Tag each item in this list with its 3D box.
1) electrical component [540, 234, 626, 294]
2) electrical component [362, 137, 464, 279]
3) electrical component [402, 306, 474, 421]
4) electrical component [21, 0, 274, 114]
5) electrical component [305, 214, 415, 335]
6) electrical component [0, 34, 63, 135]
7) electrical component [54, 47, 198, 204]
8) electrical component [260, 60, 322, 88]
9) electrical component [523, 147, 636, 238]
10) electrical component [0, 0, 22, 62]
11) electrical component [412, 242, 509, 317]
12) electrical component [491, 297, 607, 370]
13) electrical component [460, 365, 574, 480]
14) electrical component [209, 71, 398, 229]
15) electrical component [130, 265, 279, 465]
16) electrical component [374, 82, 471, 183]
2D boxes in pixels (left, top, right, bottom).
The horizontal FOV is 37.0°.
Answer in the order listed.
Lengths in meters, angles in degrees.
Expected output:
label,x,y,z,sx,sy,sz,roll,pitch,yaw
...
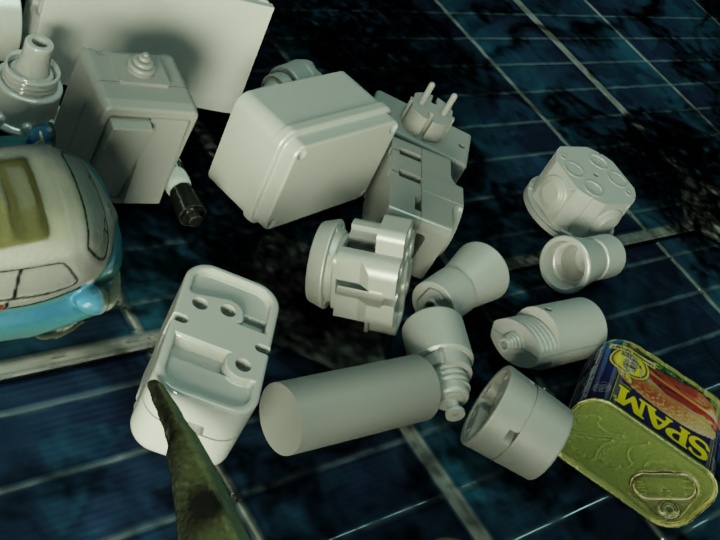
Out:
label,x,y,z,sx,sy,sz,roll,pitch,yaw
electrical component,0.173,-0.008,0.820,0.065,0.044,0.044,-10,53,-46
electrical component,0.037,-0.043,0.760,0.056,0.050,0.089,20,39,-14
electrical component,0.051,0.058,0.665,0.040,0.040,0.078,12,42,-23
electrical component,-0.149,-0.172,0.742,0.150,0.089,0.061,6,38,-29
electrical component,0.000,0.000,0.673,0.057,0.078,0.058,12,37,10
electrical component,-0.206,-0.117,0.669,0.048,0.062,0.048,18,40,-16
electrical component,-0.142,-0.088,0.652,0.062,0.096,0.061,-2,51,-37
electrical component,-0.058,-0.138,0.814,0.035,0.035,0.061,43,41,15
electrical component,0.178,-0.059,0.870,0.080,0.051,0.080,18,40,-16
electrical component,-0.251,-0.164,0.699,0.047,0.055,0.055,-4,50,-32
electrical component,0.066,0.013,0.726,0.044,0.044,0.065,43,44,15
electrical component,0.125,0.045,0.727,0.081,0.043,0.043,-8,52,-39
electrical component,0.095,0.093,0.646,0.047,0.055,0.055,33,38,-4
electrical component,-0.037,-0.082,0.731,0.057,0.078,0.113,44,39,20
electrical component,-0.083,0.052,0.567,0.054,0.059,0.095,22,39,-12
electrical component,0.047,-0.109,0.818,0.083,0.075,0.047,25,38,-8
